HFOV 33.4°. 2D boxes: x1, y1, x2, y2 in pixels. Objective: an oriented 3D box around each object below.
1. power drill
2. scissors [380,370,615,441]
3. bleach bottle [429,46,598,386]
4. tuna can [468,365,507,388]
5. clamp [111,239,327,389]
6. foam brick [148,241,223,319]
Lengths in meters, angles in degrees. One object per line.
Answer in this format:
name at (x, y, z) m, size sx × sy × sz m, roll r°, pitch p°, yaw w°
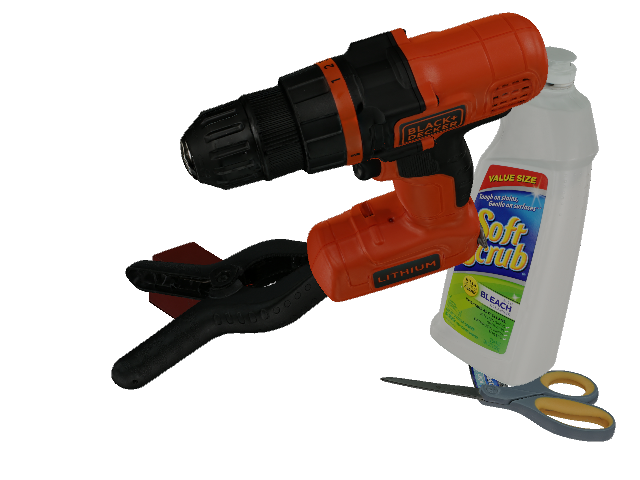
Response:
power drill at (0.025, -0.034, 0.577) m, size 0.184 × 0.057 × 0.187 m, roll -16°, pitch -26°, yaw -5°
scissors at (0.162, 0.129, 0.946) m, size 0.202 × 0.016 × 0.096 m, roll 16°, pitch 29°, yaw 15°
bleach bottle at (0.144, -0.020, 0.781) m, size 0.067 × 0.251 × 0.103 m, roll -21°, pitch 39°, yaw -36°
tuna can at (0.201, 0.142, 1.288) m, size 0.034 × 0.086 × 0.086 m, roll -10°, pitch -3°, yaw 17°
clamp at (-0.068, 0.046, 0.735) m, size 0.172 × 0.120 × 0.039 m, roll -13°, pitch -46°, yaw 17°
foam brick at (-0.113, 0.044, 0.978) m, size 0.078 × 0.051 × 0.052 m, roll 29°, pitch 32°, yaw 35°
